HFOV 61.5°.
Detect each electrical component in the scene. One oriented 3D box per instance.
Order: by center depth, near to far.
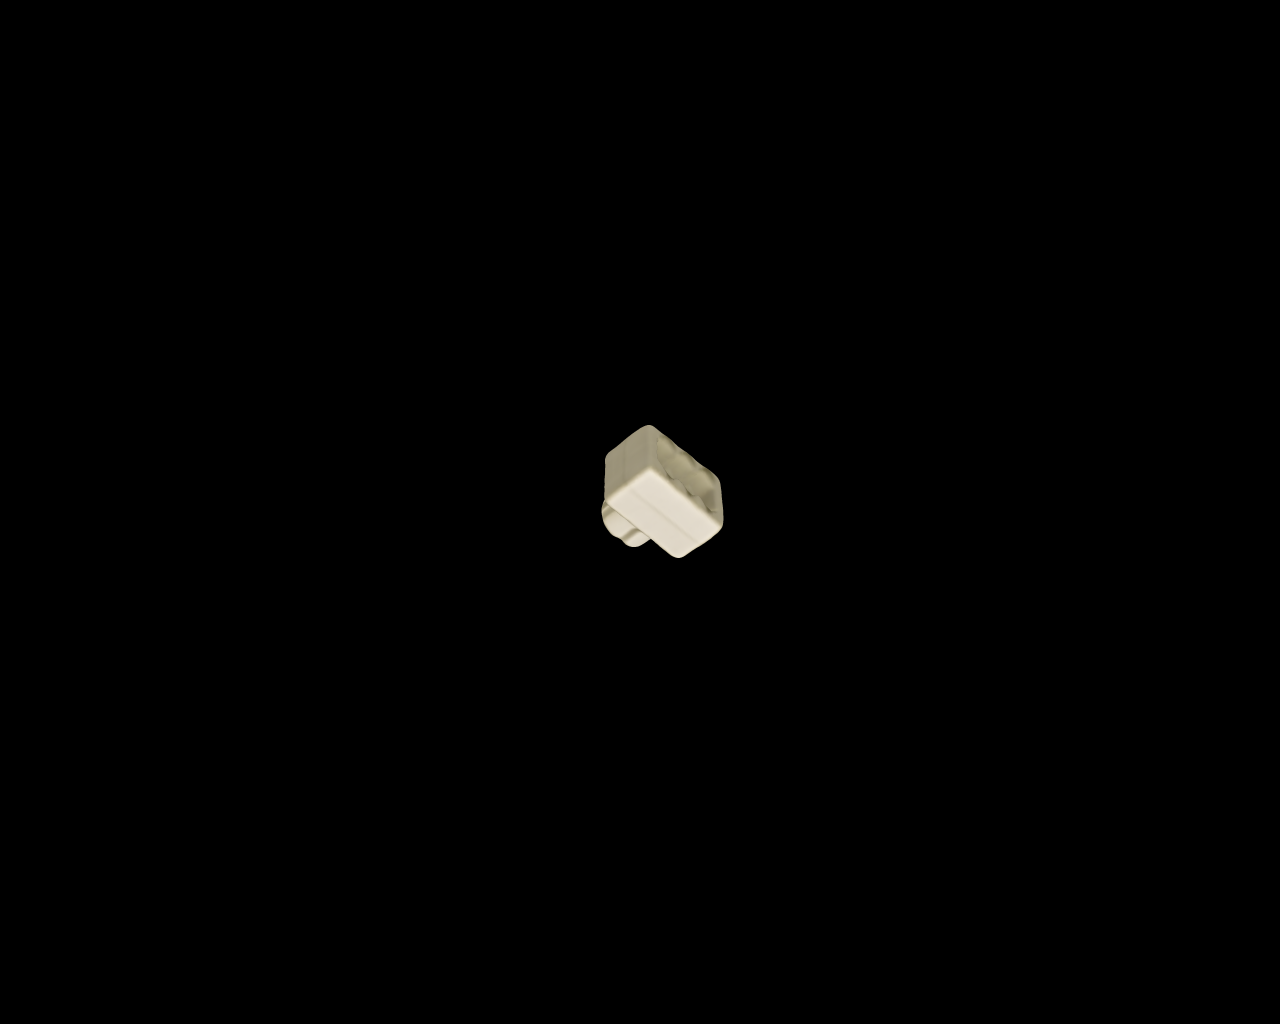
[{"bbox_3d":[0.001,-0.003,0.650,0.076,0.047,0.065,-36,-58,27],"label":"electrical component"}]
